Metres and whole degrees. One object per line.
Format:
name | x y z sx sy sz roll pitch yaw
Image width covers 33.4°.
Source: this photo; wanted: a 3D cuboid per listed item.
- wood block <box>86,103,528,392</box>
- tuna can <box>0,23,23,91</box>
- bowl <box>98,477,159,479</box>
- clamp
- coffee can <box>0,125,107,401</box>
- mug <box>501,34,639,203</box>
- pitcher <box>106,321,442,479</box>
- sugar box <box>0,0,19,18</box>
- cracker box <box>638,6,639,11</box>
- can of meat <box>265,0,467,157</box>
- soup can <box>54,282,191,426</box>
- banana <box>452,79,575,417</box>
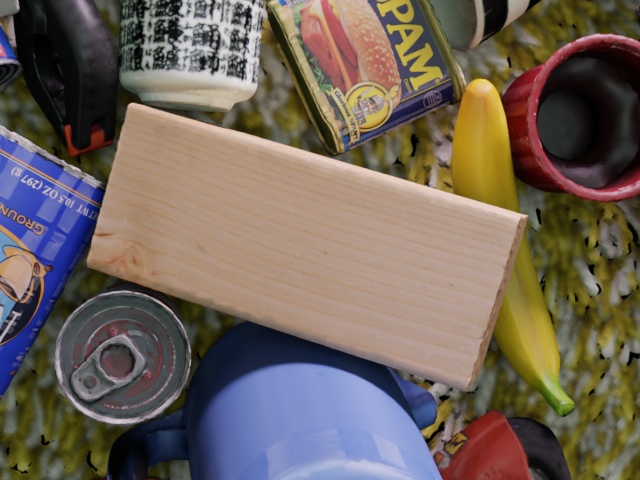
wood block | -0.004 0.001 0.567 0.206 0.090 0.091 17 95 13
tuna can | -0.207 -0.091 0.575 0.086 0.086 0.034 -25 92 -7
bowl | -0.112 0.221 0.611 0.162 0.055 0.162 0 92 -8
clamp | -0.142 -0.133 0.574 0.039 0.120 0.171 -26 99 -30
coffee can | -0.186 0.010 0.571 0.102 0.103 0.140 30 87 -8
mug | 0.160 -0.077 0.628 0.093 0.081 0.117 41 86 -7
pitcher | -0.014 0.123 0.528 0.145 0.243 0.149 40 92 -9
sugar box | -0.228 -0.179 0.546 0.093 0.048 0.176 -22 63 -17
cracker box | 0.308 -0.068 0.654 0.164 0.072 0.214 -16 94 -7
can of meat | 0.025 -0.109 0.622 0.084 0.057 0.102 -25 95 -5
soup can | -0.106 0.058 0.584 0.068 0.102 0.068 0 91 -8
banana | 0.111 0.003 0.629 0.037 0.070 0.198 -20 97 -21
